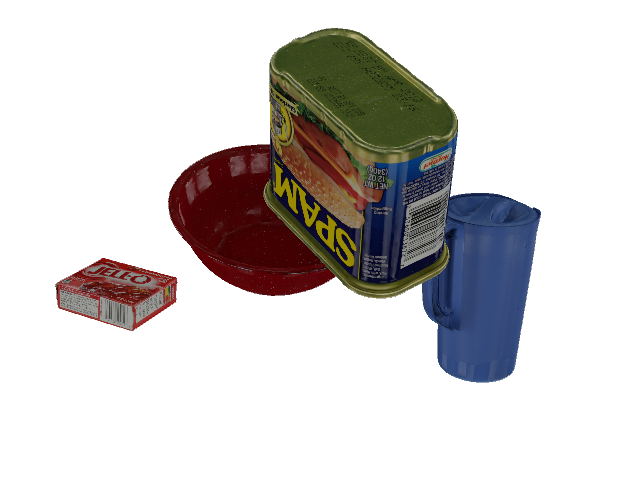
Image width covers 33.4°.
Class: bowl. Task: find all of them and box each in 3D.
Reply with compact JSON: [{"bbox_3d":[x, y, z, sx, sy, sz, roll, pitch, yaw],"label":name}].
[{"bbox_3d":[-0.035,-0.007,0.818,0.162,0.055,0.162,3,38,-3],"label":"bowl"}]

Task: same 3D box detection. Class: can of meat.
[{"bbox_3d":[0.017,-0.038,0.496,0.057,0.084,0.102,-24,49,-25],"label":"can of meat"}]

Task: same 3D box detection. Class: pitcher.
[{"bbox_3d":[0.211,0.067,1.440,0.149,0.243,0.145,4,21,7],"label":"pitcher"}]

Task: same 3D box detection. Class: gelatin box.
[{"bbox_3d":[-0.192,0.049,1.006,0.089,0.030,0.073,14,24,23],"label":"gelatin box"}]
